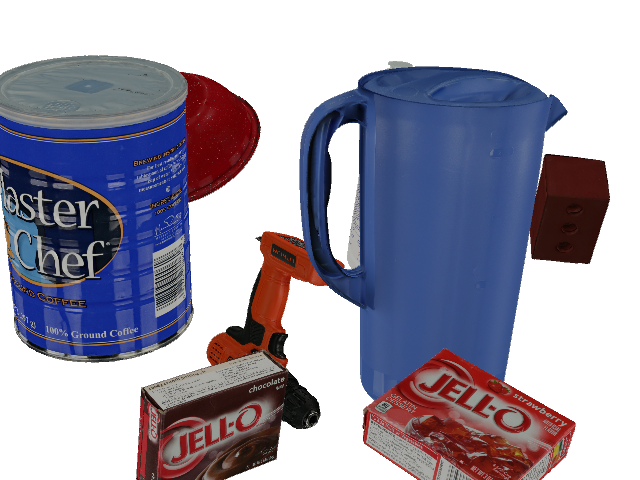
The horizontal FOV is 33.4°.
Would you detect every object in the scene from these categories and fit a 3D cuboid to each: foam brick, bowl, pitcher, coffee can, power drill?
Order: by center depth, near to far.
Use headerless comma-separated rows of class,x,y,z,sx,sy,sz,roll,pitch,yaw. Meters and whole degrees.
coffee can,-0.122,-0.019,0.585,0.103,0.140,0.103,1,26,-1
pitcher,0.077,0.001,0.764,0.149,0.243,0.144,13,22,27
foam brick,0.211,-0.026,0.911,0.053,0.078,0.051,5,45,4
bowl,-0.140,-0.104,0.978,0.162,0.162,0.055,0,-41,17
power drill,-0.042,0.097,1.196,0.057,0.188,0.185,13,12,-47

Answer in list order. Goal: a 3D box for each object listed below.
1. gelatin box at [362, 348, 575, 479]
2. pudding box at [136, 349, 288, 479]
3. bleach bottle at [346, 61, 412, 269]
gelatin box,0.078,0.102,0.572,0.089,0.030,0.073,30,41,32
pudding box,-0.082,0.140,0.810,0.113,0.090,0.039,-16,38,-36
bleach bottle,0.080,-0.077,1.225,0.068,0.251,0.103,-2,24,-18
